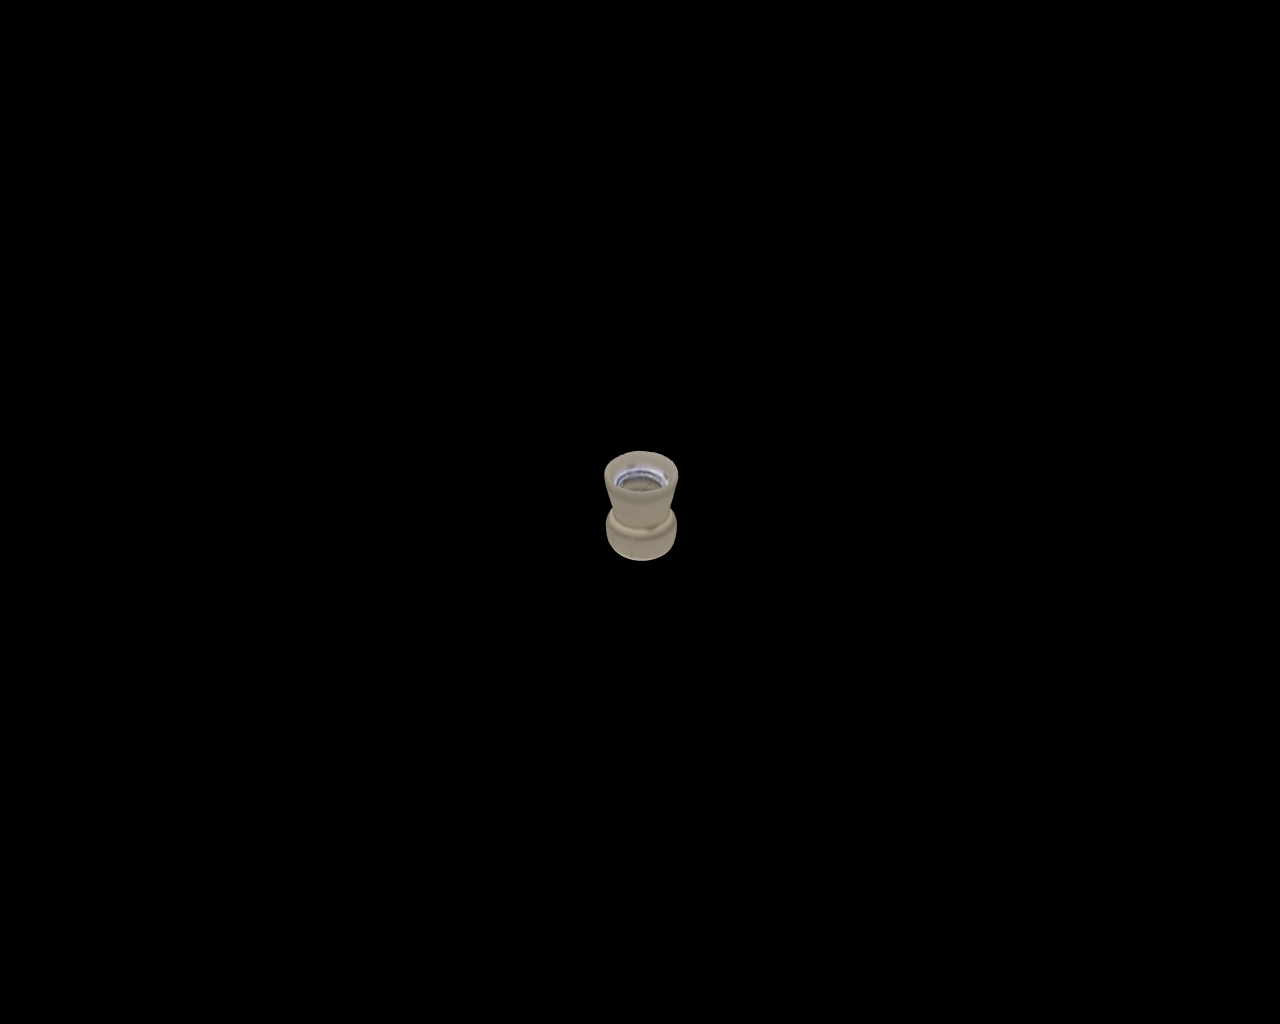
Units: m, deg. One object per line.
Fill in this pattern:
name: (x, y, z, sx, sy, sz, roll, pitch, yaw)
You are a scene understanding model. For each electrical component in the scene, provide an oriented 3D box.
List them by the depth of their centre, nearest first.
electrical component: (0.001, -0.003, 0.650, 0.045, 0.055, 0.045, 0, 37, 0)
